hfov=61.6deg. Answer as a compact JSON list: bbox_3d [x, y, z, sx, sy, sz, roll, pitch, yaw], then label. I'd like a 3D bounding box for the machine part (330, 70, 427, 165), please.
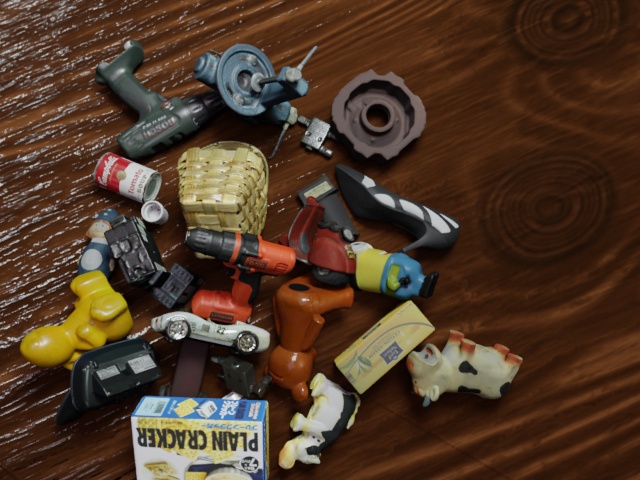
[{"bbox_3d":[0.107,-0.230,1.019,0.179,0.056,0.179,1,81,-6],"label":"machine part"}]

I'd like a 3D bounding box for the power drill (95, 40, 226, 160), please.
[{"bbox_3d":[-0.314,-0.279,1.036,0.232,0.086,0.207,-39,90,-3],"label":"power drill"}]

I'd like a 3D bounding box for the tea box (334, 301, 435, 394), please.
[{"bbox_3d":[0.109,0.184,0.939,0.169,0.098,0.068,-38,83,-7],"label":"tea box"}]

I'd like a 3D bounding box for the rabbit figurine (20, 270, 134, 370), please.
[{"bbox_3d":[-0.420,0.156,0.920,0.122,0.162,0.173,39,51,23],"label":"rabbit figurine"}]

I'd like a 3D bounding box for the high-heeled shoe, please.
[{"bbox_3d":[0.147,-0.074,1.002,0.145,0.086,0.249,-27,69,-28],"label":"high-heeled shoe"}]

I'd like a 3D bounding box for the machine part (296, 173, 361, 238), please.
[{"bbox_3d":[0.020,-0.053,1.011,0.084,0.039,0.139,-34,80,-13],"label":"machine part"}]

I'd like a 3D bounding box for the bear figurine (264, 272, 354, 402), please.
[{"bbox_3d":[-0.026,0.169,0.946,0.132,0.120,0.195,-12,111,-42],"label":"bear figurine"}]

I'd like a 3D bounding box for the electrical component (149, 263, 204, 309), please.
[{"bbox_3d":[-0.256,0.080,0.949,0.048,0.119,0.075,35,80,6],"label":"electrical component"}]

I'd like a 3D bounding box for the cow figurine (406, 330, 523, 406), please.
[{"bbox_3d":[0.236,0.226,0.924,0.195,0.085,0.127,16,93,-16],"label":"cow figurine"}]

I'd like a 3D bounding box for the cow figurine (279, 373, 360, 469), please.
[{"bbox_3d":[-0.002,0.328,0.933,0.098,0.068,0.167,28,84,-4],"label":"cow figurine"}]

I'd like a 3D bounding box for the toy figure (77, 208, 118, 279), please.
[{"bbox_3d":[-0.406,0.013,0.994,0.064,0.058,0.154,14,78,-27],"label":"toy figure"}]

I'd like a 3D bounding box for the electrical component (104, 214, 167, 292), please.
[{"bbox_3d":[-0.328,0.021,0.961,0.058,0.115,0.134,-26,78,-8],"label":"electrical component"}]

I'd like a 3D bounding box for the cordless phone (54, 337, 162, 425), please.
[{"bbox_3d":[-0.374,0.261,0.937,0.089,0.146,0.184,53,122,19],"label":"cordless phone"}]

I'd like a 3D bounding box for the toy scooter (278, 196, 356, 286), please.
[{"bbox_3d":[-0.002,-0.003,0.943,0.184,0.075,0.135,20,96,42],"label":"toy scooter"}]

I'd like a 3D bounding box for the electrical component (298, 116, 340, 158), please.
[{"bbox_3d":[-0.008,-0.202,1.042,0.094,0.021,0.063,29,82,5],"label":"electrical component"}]

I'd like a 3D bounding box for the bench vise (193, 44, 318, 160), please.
[{"bbox_3d":[-0.095,-0.258,0.941,0.223,0.241,0.129,37,71,-36],"label":"bench vise"}]

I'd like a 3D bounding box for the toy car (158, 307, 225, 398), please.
[{"bbox_3d":[-0.230,0.217,0.959,0.089,0.053,0.202,12,80,-14],"label":"toy car"}]

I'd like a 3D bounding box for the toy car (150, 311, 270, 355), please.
[{"bbox_3d":[-0.185,0.157,0.911,0.202,0.073,0.056,16,72,-18],"label":"toy car"}]

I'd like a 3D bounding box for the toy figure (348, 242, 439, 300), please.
[{"bbox_3d":[0.113,0.060,0.945,0.180,0.082,0.089,20,72,26],"label":"toy figure"}]

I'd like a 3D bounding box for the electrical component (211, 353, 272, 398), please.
[{"bbox_3d":[-0.135,0.234,0.932,0.102,0.045,0.078,8,121,32],"label":"electrical component"}]
